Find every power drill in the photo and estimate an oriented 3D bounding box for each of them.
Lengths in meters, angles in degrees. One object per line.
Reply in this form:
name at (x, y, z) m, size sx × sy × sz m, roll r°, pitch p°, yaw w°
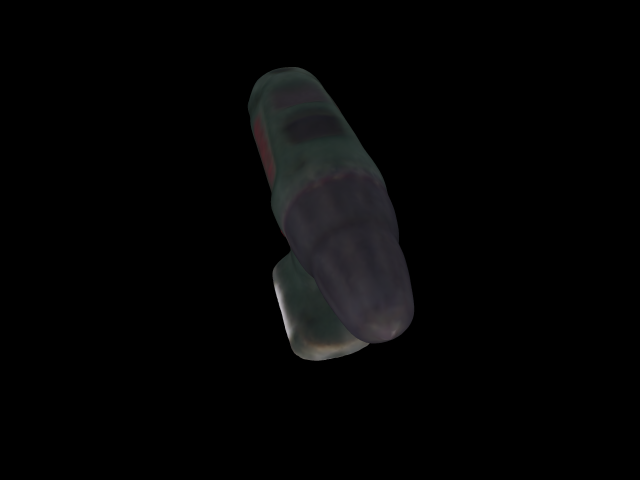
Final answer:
power drill at (0.004, 0.001, 0.400) m, size 0.076 × 0.208 × 0.229 m, roll -15°, pitch 58°, yaw -9°
